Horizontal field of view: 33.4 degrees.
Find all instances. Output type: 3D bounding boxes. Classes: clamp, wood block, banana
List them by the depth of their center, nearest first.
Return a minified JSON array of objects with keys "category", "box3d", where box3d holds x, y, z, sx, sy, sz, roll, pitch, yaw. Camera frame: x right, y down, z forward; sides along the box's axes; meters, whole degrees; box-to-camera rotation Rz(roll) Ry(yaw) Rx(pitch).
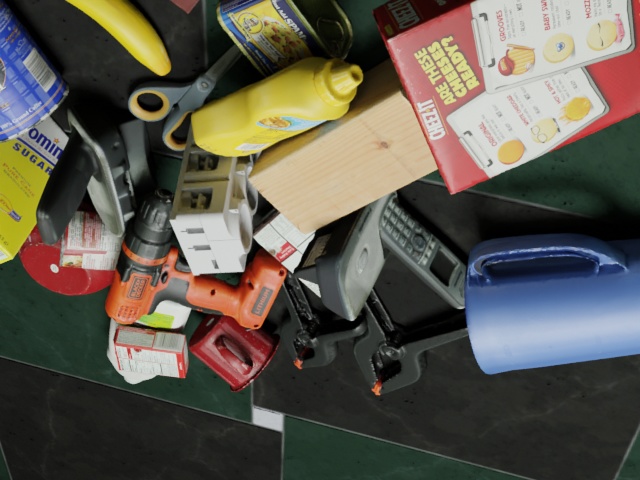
[{"category":"wood block","box3d":[0.039,-0.095,1.041,0.207,0.090,0.090,-25,120,40]},{"category":"banana","box3d":[-0.227,-0.233,1.051,0.197,0.037,0.070,31,155,-8]},{"category":"clamp","box3d":[0.100,0.123,1.279,0.165,0.036,0.210,20,139,14]},{"category":"clamp","box3d":[-0.016,0.102,1.302,0.120,0.039,0.172,42,146,6]}]

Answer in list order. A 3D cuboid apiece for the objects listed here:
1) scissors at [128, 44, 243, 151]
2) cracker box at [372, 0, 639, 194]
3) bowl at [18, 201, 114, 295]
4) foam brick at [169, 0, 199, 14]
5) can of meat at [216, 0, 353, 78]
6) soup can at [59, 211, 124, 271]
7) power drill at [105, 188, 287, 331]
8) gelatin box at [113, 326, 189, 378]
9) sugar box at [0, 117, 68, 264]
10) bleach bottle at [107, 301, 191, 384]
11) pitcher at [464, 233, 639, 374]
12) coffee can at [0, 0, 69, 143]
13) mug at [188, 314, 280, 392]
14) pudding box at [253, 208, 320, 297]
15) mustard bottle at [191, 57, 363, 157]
[{"category":"scissors","box3d":[-0.137,-0.166,1.095,0.096,0.016,0.202,25,138,-7]},{"category":"cracker box","box3d":[0.172,-0.156,0.876,0.214,0.072,0.164,-24,126,6]},{"category":"bowl","box3d":[-0.318,0.018,1.335,0.162,0.055,0.162,12,137,11]},{"category":"foam brick","box3d":[-0.114,-0.255,0.965,0.051,0.053,0.078,36,136,-15]},{"category":"can of meat","box3d":[-0.033,-0.201,0.984,0.084,0.057,0.102,-15,130,35]},{"category":"soup can","box3d":[-0.253,0.001,1.257,0.102,0.068,0.069,4,140,-13]},{"category":"power drill","box3d":[-0.137,0.029,1.216,0.187,0.057,0.185,12,128,-21]},{"category":"gelatin box","box3d":[-0.212,0.141,1.345,0.089,0.030,0.073,7,147,2]},{"category":"sugar box","box3d":[-0.335,-0.066,1.161,0.048,0.176,0.093,-15,128,36]},{"category":"bleach bottle","box3d":[-0.224,0.119,1.397,0.102,0.068,0.251,19,141,-2]},{"category":"pitcher","box3d":[0.271,0.055,1.076,0.243,0.149,0.145,-8,92,24]},{"category":"coffee can","box3d":[-0.341,-0.185,1.095,0.103,0.102,0.140,-11,129,31]},{"category":"mug","box3d":[-0.109,0.133,1.329,0.081,0.117,0.093,42,98,-14]},{"category":"pudding box","box3d":[-0.008,0.002,1.191,0.113,0.039,0.090,41,134,-11]},{"category":"mustard bottle","box3d":[-0.030,-0.126,0.983,0.096,0.058,0.192,-4,173,-40]}]
